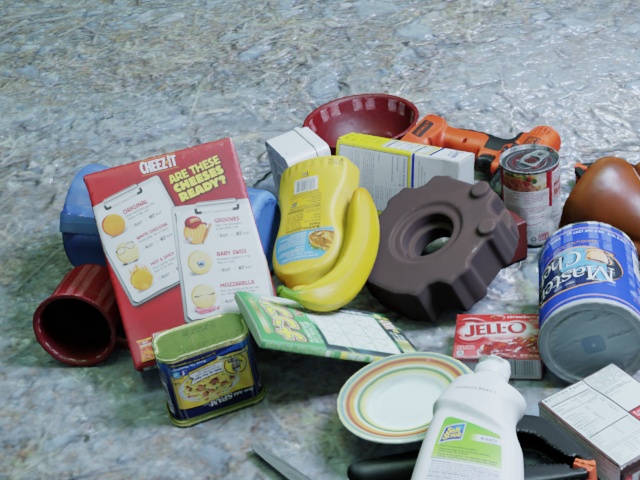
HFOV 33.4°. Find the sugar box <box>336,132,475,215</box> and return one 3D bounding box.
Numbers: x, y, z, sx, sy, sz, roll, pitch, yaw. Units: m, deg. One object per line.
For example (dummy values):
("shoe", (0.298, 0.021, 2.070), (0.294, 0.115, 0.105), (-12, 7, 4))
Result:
("sugar box", (0.103, -0.073, 1.313), (0.176, 0.093, 0.048), (13, 26, 30))

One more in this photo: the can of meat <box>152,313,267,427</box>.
("can of meat", (-0.112, 0.127, 1.065), (0.102, 0.084, 0.057), (-17, 33, -12))

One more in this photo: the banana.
("banana", (0.027, 0.018, 1.132), (0.037, 0.069, 0.197), (-26, 18, 41))

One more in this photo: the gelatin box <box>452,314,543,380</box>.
("gelatin box", (0.179, 0.106, 1.073), (0.089, 0.030, 0.073), (-1, 33, 13))

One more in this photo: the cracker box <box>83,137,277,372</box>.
("cracker box", (-0.144, 0.017, 1.141), (0.164, 0.214, 0.072), (-15, -7, -8))

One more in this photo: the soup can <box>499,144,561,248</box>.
("soup can", (0.244, -0.051, 1.235), (0.068, 0.102, 0.068), (-7, 32, 4))

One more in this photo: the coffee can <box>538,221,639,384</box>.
("coffee can", (0.267, 0.061, 1.052), (0.103, 0.103, 0.140), (-2, 33, 12))

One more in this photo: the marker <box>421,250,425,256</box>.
("marker", (0.113, 0.018, 1.240), (0.020, 0.020, 0.121), (-9, 32, 1))

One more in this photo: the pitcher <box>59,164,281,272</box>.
("pitcher", (-0.177, -0.014, 1.262), (0.243, 0.145, 0.149), (6, 49, 18))

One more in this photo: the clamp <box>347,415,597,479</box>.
("clamp", (0.149, 0.179, 0.959), (0.210, 0.036, 0.164), (5, 35, 28))

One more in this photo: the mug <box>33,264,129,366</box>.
("mug", (-0.247, 0.084, 1.178), (0.117, 0.093, 0.081), (24, 29, -5))

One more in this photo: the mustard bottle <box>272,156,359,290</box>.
("mustard bottle", (-0.008, 0.002, 1.209), (0.096, 0.058, 0.191), (-11, 59, 31))

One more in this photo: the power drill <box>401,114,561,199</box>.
("power drill", (0.197, -0.102, 1.373), (0.188, 0.057, 0.184), (14, 35, 28))

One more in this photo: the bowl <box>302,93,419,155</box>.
("bowl", (0.059, -0.143, 1.473), (0.162, 0.055, 0.162), (-7, 32, 4))

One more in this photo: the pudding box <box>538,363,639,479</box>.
("pudding box", (0.263, 0.166, 0.949), (0.090, 0.039, 0.114), (-24, 33, -19))

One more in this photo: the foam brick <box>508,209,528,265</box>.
("foam brick", (0.194, -0.007, 1.227), (0.051, 0.053, 0.078), (-22, 35, -19))

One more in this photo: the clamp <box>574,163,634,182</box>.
("clamp", (0.372, -0.056, 1.270), (0.172, 0.039, 0.120), (11, 31, 39))

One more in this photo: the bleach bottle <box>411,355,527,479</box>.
("bleach bottle", (0.125, 0.199, 0.856), (0.103, 0.068, 0.250), (9, 48, 16))

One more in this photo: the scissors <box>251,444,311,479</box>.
("scissors", (-0.006, 0.237, 0.928), (0.202, 0.016, 0.096), (13, 39, 32))
